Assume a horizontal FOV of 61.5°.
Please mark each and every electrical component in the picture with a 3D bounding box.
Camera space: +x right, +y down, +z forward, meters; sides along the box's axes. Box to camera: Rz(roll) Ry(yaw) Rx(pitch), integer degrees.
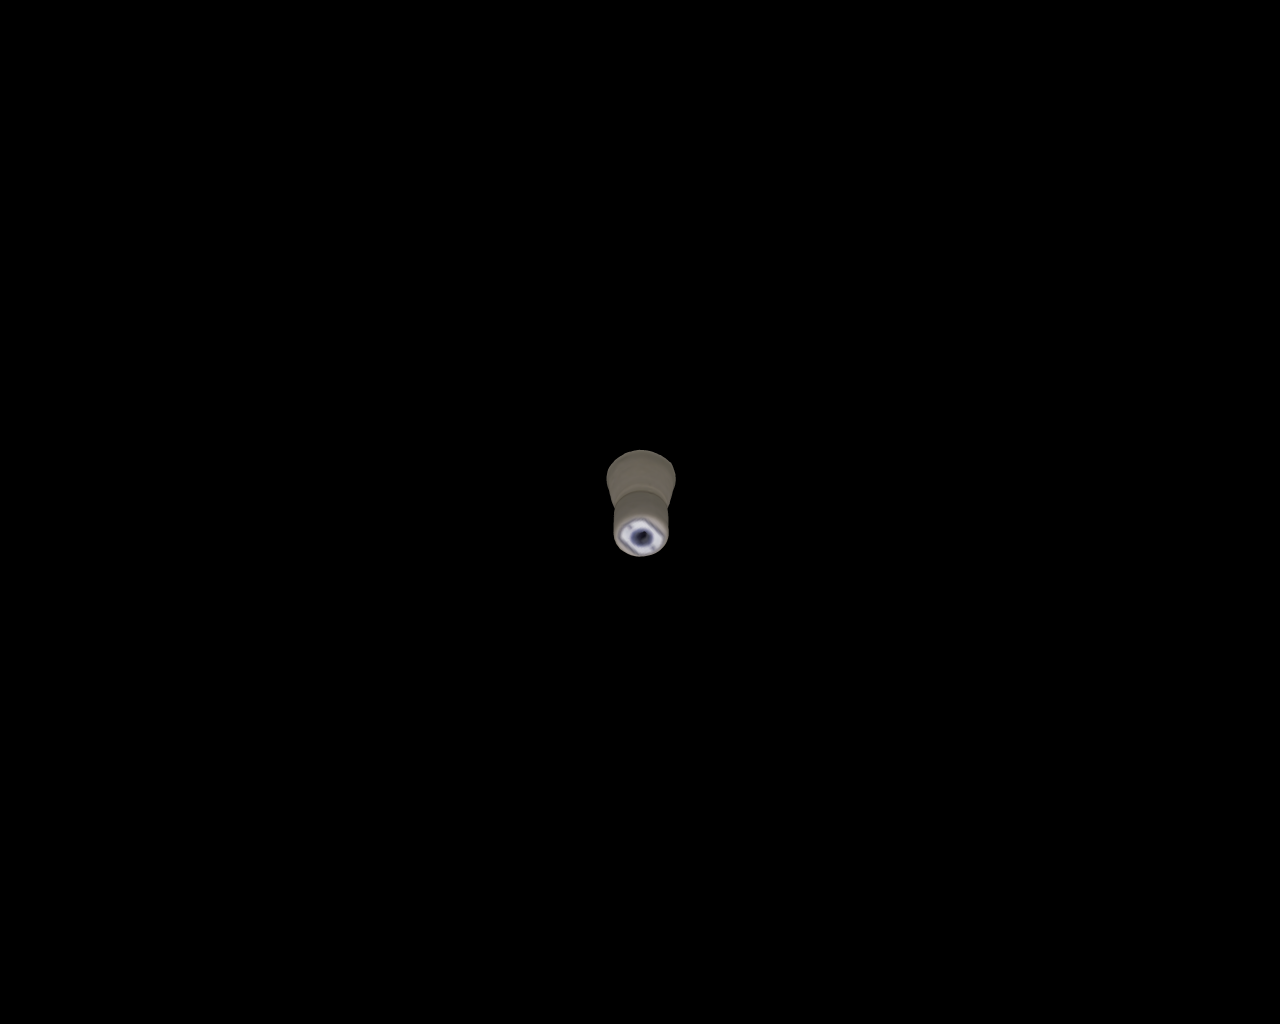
[{"bbox_3d":[0.001,-0.003,0.650,0.044,0.044,0.065,0,36,0],"label":"electrical component"}]
